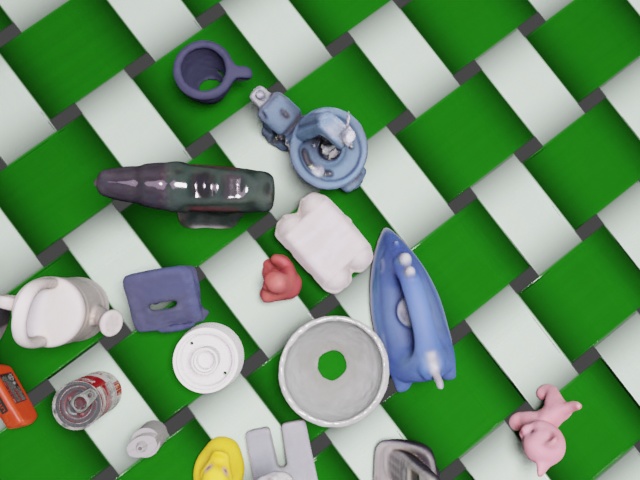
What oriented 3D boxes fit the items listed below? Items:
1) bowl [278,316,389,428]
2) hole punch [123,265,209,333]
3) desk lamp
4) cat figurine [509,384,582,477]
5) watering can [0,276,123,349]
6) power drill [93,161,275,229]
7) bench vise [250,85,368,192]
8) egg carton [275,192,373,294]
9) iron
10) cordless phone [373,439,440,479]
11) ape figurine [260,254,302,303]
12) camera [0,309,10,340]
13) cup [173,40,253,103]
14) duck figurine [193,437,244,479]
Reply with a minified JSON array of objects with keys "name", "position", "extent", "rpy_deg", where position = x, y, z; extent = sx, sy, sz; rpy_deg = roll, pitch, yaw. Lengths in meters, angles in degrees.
[{"name":"bowl","position":[0.020,0.199,0.885],"extent":[0.167,0.074,0.167],"rpy_deg":[0,86,-3]},{"name":"hole punch","position":[-0.233,0.091,0.870],"extent":[0.108,0.091,0.101],"rpy_deg":[-10,86,-4]},{"name":"desk lamp","position":[-0.050,0.383,0.797],"extent":[0.118,0.213,0.203],"rpy_deg":[-12,86,-4]},{"name":"cat figurine","position":[0.350,0.291,0.876],"extent":[0.067,0.117,0.128],"rpy_deg":[44,85,1]},{"name":"watering can","position":[-0.369,0.100,0.810],"extent":[0.173,0.194,0.101],"rpy_deg":[-11,86,-4]},{"name":"power drill","position":[-0.179,-0.063,0.826],"extent":[0.229,0.208,0.076],"rpy_deg":[-1,86,-3]},{"name":"bench vise","position":[-0.020,-0.150,0.836],"extent":[0.207,0.219,0.121],"rpy_deg":[20,85,-1]},{"name":"egg carton","position":[0.008,0.003,0.902],"extent":[0.107,0.069,0.150],"rpy_deg":[-44,89,-5]},{"name":"iron","position":[0.138,0.101,0.866],"extent":[0.118,0.141,0.258],"rpy_deg":[-14,87,-4]},{"name":"cordless phone","position":[0.134,0.376,0.823],"extent":[0.094,0.185,0.148],"rpy_deg":[-2,86,-3]},{"name":"ape figurine","position":[-0.065,0.063,0.882],"extent":[0.076,0.092,0.078],"rpy_deg":[37,85,0]},{"name":"camera","position":[-0.537,0.081,0.848],"extent":[0.143,0.100,0.137],"rpy_deg":[28,85,-1]},{"name":"cup","position":[-0.163,-0.252,0.899],"extent":[0.118,0.095,0.092],"rpy_deg":[0,86,-3]},{"name":"duck figurine","position":[-0.155,0.357,0.857],"extent":[0.077,0.086,0.105],"rpy_deg":[12,85,-2]}]
